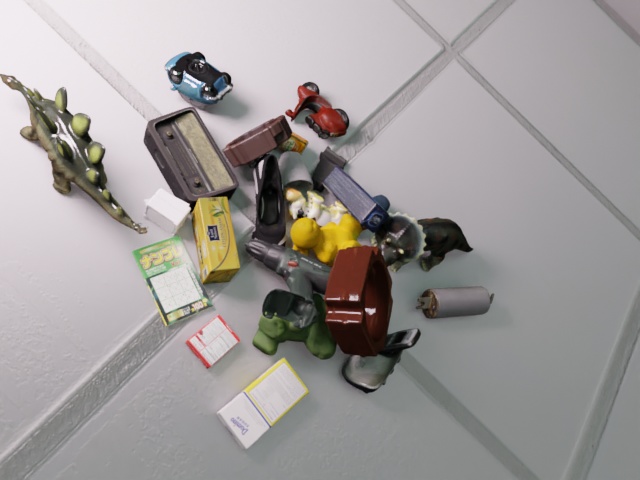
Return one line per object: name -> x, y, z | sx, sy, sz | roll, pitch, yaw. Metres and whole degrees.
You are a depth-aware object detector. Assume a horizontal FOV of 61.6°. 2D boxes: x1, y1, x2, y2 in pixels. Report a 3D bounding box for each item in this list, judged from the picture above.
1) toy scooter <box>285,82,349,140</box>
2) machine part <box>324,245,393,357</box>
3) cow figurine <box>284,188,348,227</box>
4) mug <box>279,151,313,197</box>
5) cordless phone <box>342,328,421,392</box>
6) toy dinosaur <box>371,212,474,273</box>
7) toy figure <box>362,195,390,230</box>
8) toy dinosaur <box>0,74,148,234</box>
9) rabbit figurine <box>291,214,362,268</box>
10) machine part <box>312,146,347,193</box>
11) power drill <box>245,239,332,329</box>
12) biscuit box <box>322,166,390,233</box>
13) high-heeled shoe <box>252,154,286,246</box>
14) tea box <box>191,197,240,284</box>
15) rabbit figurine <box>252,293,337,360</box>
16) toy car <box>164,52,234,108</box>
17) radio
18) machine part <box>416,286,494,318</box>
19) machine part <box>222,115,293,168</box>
toy scooter -> -0.016, -0.334, 1.439 | 0.184, 0.075, 0.135 | 48, 57, 5
machine part -> 0.085, 0.128, 1.140 | 0.087, 0.200, 0.201 | -2, 49, 23
cow figurine -> -0.021, -0.066, 1.313 | 0.167, 0.098, 0.068 | 19, 17, -16
mug -> -0.078, -0.166, 1.337 | 0.109, 0.080, 0.107 | 0, 57, -19
cordless phone -> 0.144, 0.260, 1.177 | 0.088, 0.184, 0.146 | 46, 57, -5
toy dinosaur -> 0.275, -0.002, 1.352 | 0.405, 0.192, 0.131 | -9, 74, -26
toy figure -> 0.118, -0.062, 1.386 | 0.154, 0.064, 0.057 | -37, 124, -28
toy dinosaur -> -0.493, -0.171, 1.073 | 0.105, 0.198, 0.471 | -40, 85, -29
rabbit figurine -> -0.003, -0.004, 1.246 | 0.173, 0.162, 0.122 | 22, 58, -41
machine part -> 0.017, -0.183, 1.407 | 0.084, 0.039, 0.139 | 41, 56, -9
power drill -> -0.068, 0.088, 1.135 | 0.232, 0.086, 0.207 | 21, 21, -5
biscuit box -> 0.084, -0.100, 1.300 | 0.059, 0.063, 0.203 | 32, 14, -42
high-heeled shoe -> -0.106, -0.070, 1.234 | 0.086, 0.145, 0.249 | -7, 69, -26
tea box -> -0.230, 0.001, 1.174 | 0.068, 0.098, 0.169 | -3, 71, -26
rabbit figurine -> -0.040, 0.195, 1.165 | 0.170, 0.121, 0.159 | 26, 36, 5
toy car -> -0.295, -0.378, 1.313 | 0.162, 0.103, 0.109 | 32, 55, 4
radio -> -0.301, -0.184, 1.239 | 0.131, 0.073, 0.229 | -26, 80, -32
machine part -> 0.349, 0.159, 1.380 | 0.243, 0.079, 0.079 | 0, 68, -26
machine part -> -0.146, -0.233, 1.274 | 0.179, 0.179, 0.056 | -41, 111, -33
